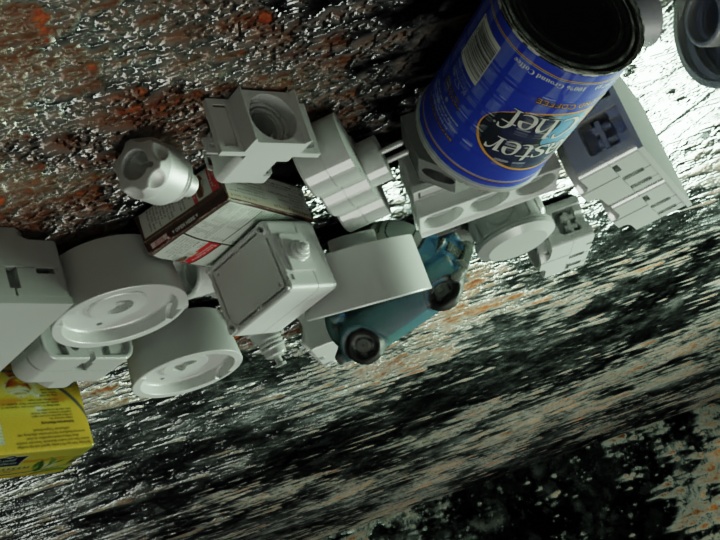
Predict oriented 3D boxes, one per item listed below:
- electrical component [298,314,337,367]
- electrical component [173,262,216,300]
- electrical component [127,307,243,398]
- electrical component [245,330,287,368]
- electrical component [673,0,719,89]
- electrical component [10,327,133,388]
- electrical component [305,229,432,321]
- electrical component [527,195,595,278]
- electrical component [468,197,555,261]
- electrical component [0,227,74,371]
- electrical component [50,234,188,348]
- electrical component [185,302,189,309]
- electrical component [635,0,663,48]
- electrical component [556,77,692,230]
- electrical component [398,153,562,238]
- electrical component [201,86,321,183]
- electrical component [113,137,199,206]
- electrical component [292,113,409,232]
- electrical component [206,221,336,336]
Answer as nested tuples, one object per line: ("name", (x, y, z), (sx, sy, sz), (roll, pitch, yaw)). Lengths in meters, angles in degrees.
("electrical component", (-0.015, 0.062, 1.173), (0.100, 0.048, 0.099), (-21, 160, 2))
("electrical component", (-0.127, 0.002, 0.919), (0.055, 0.045, 0.045), (-1, 152, -44))
("electrical component", (-0.173, 0.073, 1.032), (0.108, 0.060, 0.108), (-18, 160, -7))
("electrical component", (-0.094, 0.058, 1.055), (0.040, 0.078, 0.040), (-25, 174, -3))
("electrical component", (0.265, -0.178, 0.756), (0.060, 0.108, 0.108), (-6, 156, -20))
("electrical component", (-0.258, 0.067, 0.944), (0.059, 0.053, 0.095), (-34, 156, 32))
("electrical component", (0.000, 0.000, 0.894), (0.108, 0.060, 0.108), (-15, 178, -1))
("electrical component", (0.207, -0.033, 1.142), (0.056, 0.050, 0.089), (-20, 159, -4))
("electrical component", (0.145, -0.045, 1.049), (0.080, 0.051, 0.080), (-18, 160, -7))
("electrical component", (-0.297, 0.032, 0.806), (0.089, 0.061, 0.150), (3, 149, -47))
("electrical component", (-0.197, 0.011, 0.851), (0.108, 0.060, 0.108), (-18, 159, -7))
("electrical component", (-0.182, 0.031, 0.942), (0.062, 0.043, 0.043), (-12, 158, -27))
("electrical component", (0.179, -0.175, 0.762), (0.055, 0.045, 0.045), (-15, 159, -15))
("electrical component", (0.202, -0.105, 0.875), (0.060, 0.105, 0.186), (-28, 158, 20))
("electrical component", (0.097, -0.082, 0.894), (0.121, 0.063, 0.078), (-20, 160, -2))
("electrical component", (-0.073, -0.091, 0.741), (0.081, 0.042, 0.064), (-3, 157, -38))
("electrical component", (-0.136, -0.065, 0.742), (0.043, 0.043, 0.062), (-28, 159, 20))
("electrical component", (0.002, -0.079, 0.825), (0.074, 0.052, 0.138), (-24, 159, 8))
("electrical component", (-0.064, 0.003, 0.846), (0.061, 0.061, 0.096), (-2, 153, -47))
